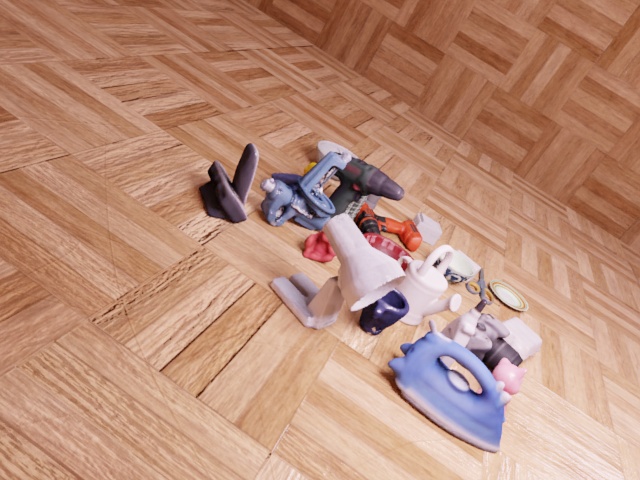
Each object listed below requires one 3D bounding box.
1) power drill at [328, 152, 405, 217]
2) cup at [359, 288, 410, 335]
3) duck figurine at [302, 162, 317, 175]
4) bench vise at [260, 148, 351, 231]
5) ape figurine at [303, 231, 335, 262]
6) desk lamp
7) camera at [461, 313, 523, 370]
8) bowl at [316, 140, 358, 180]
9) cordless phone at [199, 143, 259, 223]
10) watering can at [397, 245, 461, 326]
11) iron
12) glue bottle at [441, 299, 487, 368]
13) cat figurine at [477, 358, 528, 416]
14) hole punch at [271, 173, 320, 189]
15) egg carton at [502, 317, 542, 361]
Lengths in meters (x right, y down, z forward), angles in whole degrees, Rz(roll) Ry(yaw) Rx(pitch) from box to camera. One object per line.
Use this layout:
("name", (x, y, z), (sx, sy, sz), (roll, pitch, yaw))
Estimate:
("power drill", (0.082, -0.107, 1.442), (0.229, 0.208, 0.076), (43, 29, 22))
("cup", (0.118, 0.153, 1.164), (0.091, 0.095, 0.118), (37, 27, 11))
("duck figurine", (-0.027, -0.170, 1.573), (0.078, 0.086, 0.104), (22, 28, -17))
("bench vise", (-0.026, -0.119, 1.338), (0.208, 0.219, 0.121), (-3, 42, -48))
("ape figurine", (0.012, 0.005, 1.309), (0.077, 0.092, 0.076), (40, 28, 17))
("desk lamp", (0.035, 0.070, 1.084), (0.202, 0.213, 0.118), (44, 29, 25))
("camera", (0.383, 0.241, 1.283), (0.136, 0.100, 0.144), (43, 29, 22))
("bowl", (0.050, -0.234, 1.775), (0.168, 0.074, 0.167), (25, 27, -13))
("cordless phone", (-0.184, -0.145, 1.256), (0.094, 0.185, 0.147), (8, 34, -38))
("watering can", (0.241, 0.095, 1.280), (0.172, 0.194, 0.101), (38, 27, 13))
("iron", (0.262, 0.268, 1.065), (0.258, 0.141, 0.119), (37, 27, 11))
("glue bottle", (0.295, 0.190, 1.198), (0.037, 0.173, 0.078), (24, 27, -13))
("cat figurine", (0.369, 0.299, 1.150), (0.067, 0.117, 0.128), (35, 27, 7))
("hole punch", (-0.069, -0.145, 1.480), (0.109, 0.091, 0.101), (-1, 41, -47))
("egg carton", (0.477, 0.248, 1.405), (0.107, 0.069, 0.151), (45, 30, 26))
